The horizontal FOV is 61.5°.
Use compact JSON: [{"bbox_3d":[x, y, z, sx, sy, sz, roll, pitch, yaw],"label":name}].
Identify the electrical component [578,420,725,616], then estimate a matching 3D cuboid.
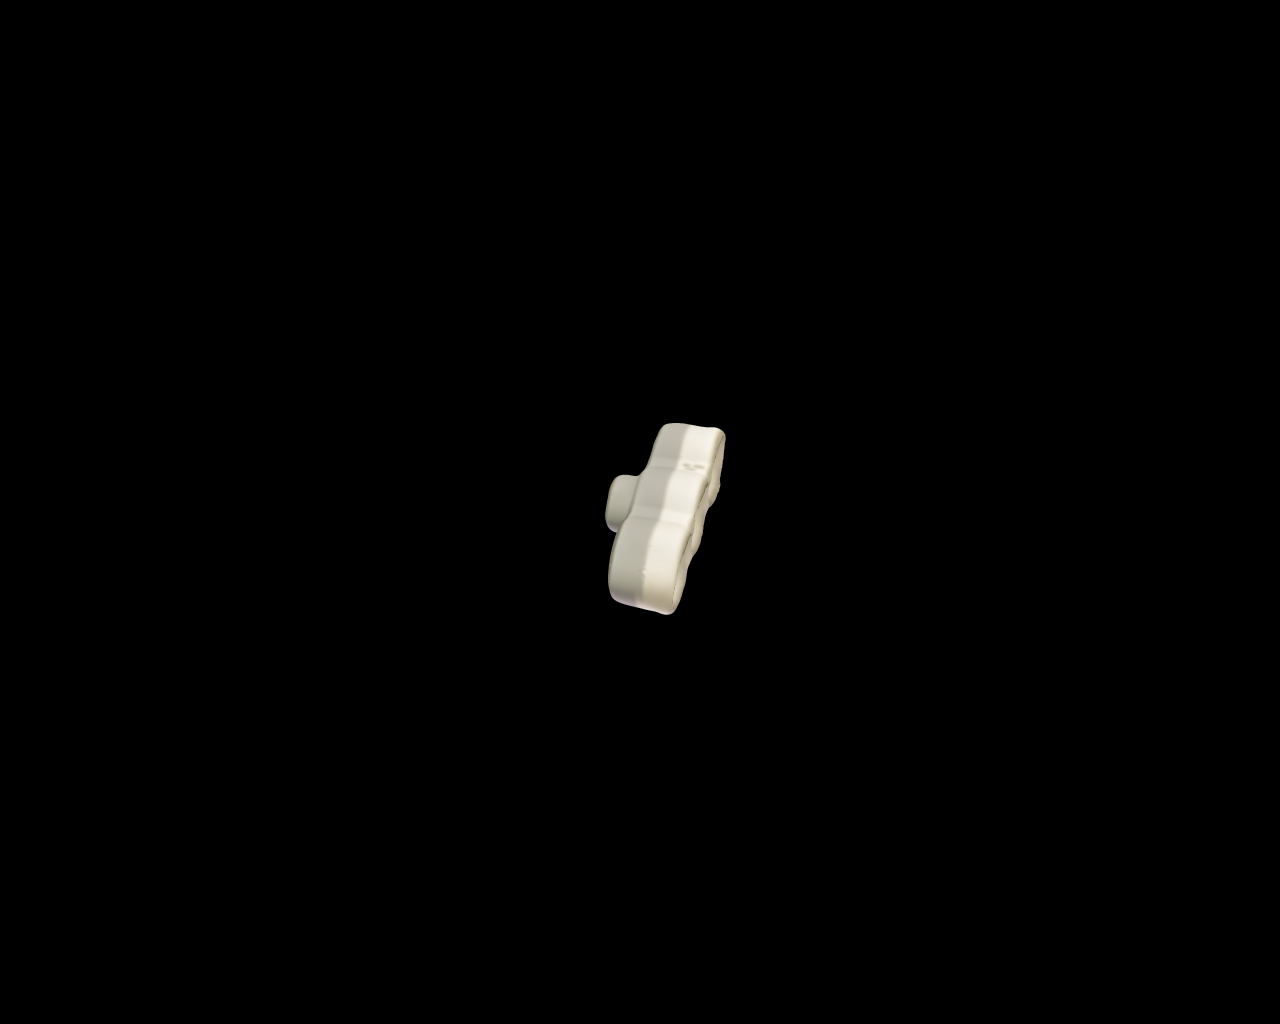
[{"bbox_3d":[0.001,-0.003,0.650,0.074,0.052,0.138,11,47,11],"label":"electrical component"}]
